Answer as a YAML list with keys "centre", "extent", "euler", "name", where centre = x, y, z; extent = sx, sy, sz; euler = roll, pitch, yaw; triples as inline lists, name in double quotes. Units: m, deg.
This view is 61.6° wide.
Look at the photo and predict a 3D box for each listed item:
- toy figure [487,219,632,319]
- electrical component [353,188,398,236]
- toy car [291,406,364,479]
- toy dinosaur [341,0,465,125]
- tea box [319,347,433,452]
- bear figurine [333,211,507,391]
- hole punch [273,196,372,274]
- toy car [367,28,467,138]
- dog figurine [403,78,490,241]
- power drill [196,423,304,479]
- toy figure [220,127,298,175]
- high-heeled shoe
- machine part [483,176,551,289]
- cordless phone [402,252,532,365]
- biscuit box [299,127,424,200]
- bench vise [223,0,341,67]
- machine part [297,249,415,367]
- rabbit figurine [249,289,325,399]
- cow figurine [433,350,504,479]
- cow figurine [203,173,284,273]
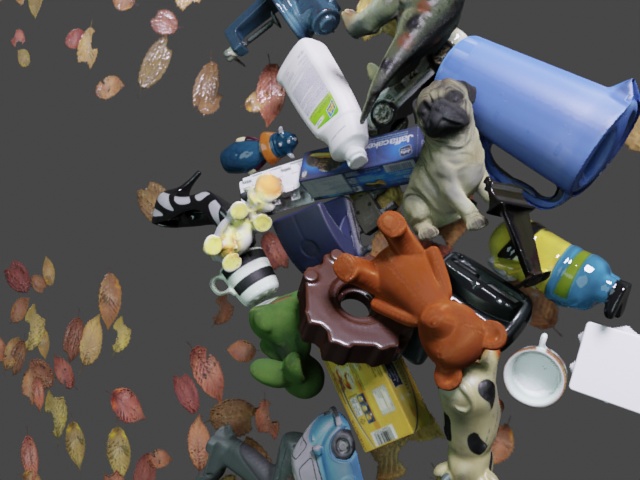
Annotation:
- centre: [0.306, 0.034, 0.697]
  extent: [0.180, 0.082, 0.089]
  euler: [26, 78, 36]
  name: "toy figure"
- centre: [0.077, -0.044, 0.862]
  extent: [0.094, 0.021, 0.063]
  euler: [-38, 69, 22]
  name: "electrical component"
- centre: [0.009, 0.339, 0.806]
  extent: [0.103, 0.109, 0.161]
  euler: [-12, 86, -4]
  name: "toy car"
- centre: [0.139, -0.339, 0.746]
  extent: [0.192, 0.131, 0.405]
  euler: [-21, 55, 36]
  name: "toy dinosaur"
- centre: [0.081, 0.214, 0.804]
  extent: [0.098, 0.068, 0.169]
  euler: [-35, 69, 32]
  name: "tea box"
- centre: [0.124, 0.077, 0.671]
  extent: [0.120, 0.131, 0.196]
  euler: [-43, 46, 11]
  name: "bear figurine"
- centre: [-0.002, -0.003, 0.853]
  extent: [0.142, 0.092, 0.115]
  euler: [-20, 83, 36]
  name: "hole punch"
- centre: [0.144, -0.230, 0.811]
  extent: [0.201, 0.073, 0.056]
  euler: [-43, 71, 19]
  name: "toy car"
- centre: [0.154, -0.110, 0.732]
  extent: [0.172, 0.121, 0.190]
  euler: [-16, 104, 41]
  name: "dog figurine"
- centre: [-0.106, 0.416, 0.892]
  extent: [0.208, 0.086, 0.232]
  euler: [16, 92, 33]
  name: "power drill"
- centre: [-0.104, -0.159, 0.952]
  extent: [0.155, 0.064, 0.058]
  euler: [-14, 41, 23]
  name: "toy figure"
- centre: [-0.224, -0.026, 0.987]
  extent: [0.145, 0.086, 0.249]
  euler: [-49, 54, 8]
  name: "high-heeled shoe"
- centre: [0.242, -0.010, 0.656]
  extent: [0.039, 0.084, 0.139]
  euler: [-29, 61, 40]
  name: "machine part"
- centre: [0.194, 0.125, 0.763]
  extent: [0.147, 0.088, 0.184]
  euler: [36, 114, 26]
  name: "cordless phone"
- centre: [0.069, -0.117, 0.841]
  extent: [0.203, 0.059, 0.063]
  euler: [-8, 57, 27]
  name: "biscuit box"
- centre: [-0.078, -0.402, 0.921]
  extent: [0.241, 0.128, 0.224]
  euler: [-34, 74, 13]
  name: "bench vise"
- centre: [0.052, 0.094, 0.764]
  extent: [0.179, 0.179, 0.056]
  euler: [46, 144, 24]
  name: "machine part"
- centre: [-0.037, 0.173, 0.849]
  extent: [0.121, 0.159, 0.170]
  euler: [-20, 92, 16]
  name: "rabbit figurine"
- centre: [0.198, 0.247, 0.706]
  extent: [0.086, 0.127, 0.194]
  euler: [4, 120, 29]
  name: "cow figurine"
- centre: [-0.119, -0.031, 0.868]
  extent: [0.068, 0.098, 0.167]
  euler: [38, 83, -10]
  name: "cow figurine"
